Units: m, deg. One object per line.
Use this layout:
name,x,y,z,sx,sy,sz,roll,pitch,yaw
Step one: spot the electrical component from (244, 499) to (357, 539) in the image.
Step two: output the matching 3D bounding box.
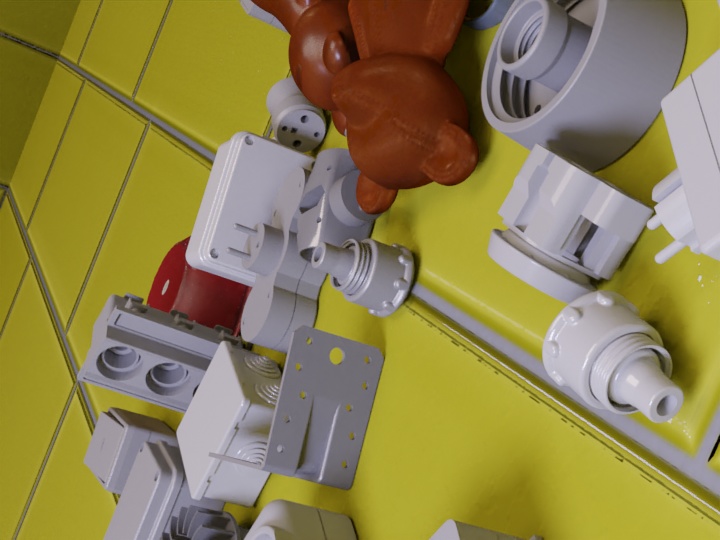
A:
electrical component,-0.035,0.182,0.621,0.053,0.059,0.095,-59,27,22

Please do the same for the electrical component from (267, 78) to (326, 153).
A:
electrical component,-0.053,-0.130,0.904,0.045,0.045,0.055,-56,29,27

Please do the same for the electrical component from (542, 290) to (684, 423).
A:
electrical component,0.111,0.041,0.456,0.048,0.048,0.062,-63,33,14

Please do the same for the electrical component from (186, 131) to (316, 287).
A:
electrical component,-0.085,-0.047,0.867,0.057,0.078,0.113,-6,67,65

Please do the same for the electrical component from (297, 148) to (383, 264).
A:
electrical component,-0.007,-0.047,0.752,0.079,0.043,0.077,-23,52,57

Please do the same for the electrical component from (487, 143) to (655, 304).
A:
electrical component,0.097,-0.020,0.512,0.057,0.058,0.078,-61,27,12

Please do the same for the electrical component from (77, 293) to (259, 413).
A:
electrical component,-0.154,0.069,0.869,0.078,0.121,0.063,-55,26,28

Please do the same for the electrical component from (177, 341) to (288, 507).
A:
electrical component,-0.091,0.114,0.794,0.099,0.048,0.099,-62,26,16

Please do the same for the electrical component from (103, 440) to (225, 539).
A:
electrical component,-0.158,0.201,0.854,0.113,0.057,0.078,-68,25,4

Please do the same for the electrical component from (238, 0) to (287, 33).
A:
electrical component,-0.059,-0.336,1.048,0.186,0.060,0.105,-61,27,18

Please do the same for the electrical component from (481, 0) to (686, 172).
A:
electrical component,0.106,-0.110,0.555,0.108,0.060,0.108,-44,36,43

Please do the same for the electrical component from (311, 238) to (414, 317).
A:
electrical component,0.000,0.000,0.682,0.048,0.062,0.048,-43,36,43

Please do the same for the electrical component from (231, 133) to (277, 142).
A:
electrical component,-0.088,-0.090,0.929,0.048,0.055,0.066,-22,53,57

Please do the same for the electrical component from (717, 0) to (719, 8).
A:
electrical component,0.180,-0.093,0.393,0.079,0.063,0.121,-45,35,42

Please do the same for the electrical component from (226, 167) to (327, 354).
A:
electrical component,-0.065,-0.012,0.806,0.052,0.074,0.138,-7,66,62

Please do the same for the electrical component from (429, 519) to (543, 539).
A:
electrical component,0.019,0.212,0.491,0.186,0.060,0.105,-54,29,30

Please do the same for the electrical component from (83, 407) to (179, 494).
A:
electrical component,-0.205,0.166,0.968,0.096,0.061,0.061,13,83,64

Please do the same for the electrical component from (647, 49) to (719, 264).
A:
electrical component,0.145,-0.031,0.435,0.075,0.047,0.083,-45,35,42
